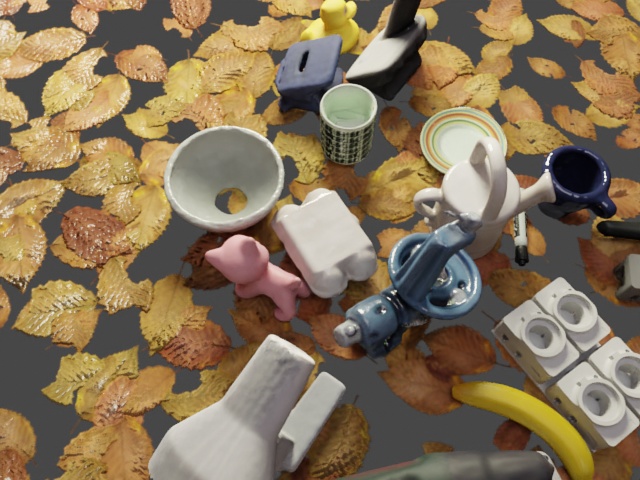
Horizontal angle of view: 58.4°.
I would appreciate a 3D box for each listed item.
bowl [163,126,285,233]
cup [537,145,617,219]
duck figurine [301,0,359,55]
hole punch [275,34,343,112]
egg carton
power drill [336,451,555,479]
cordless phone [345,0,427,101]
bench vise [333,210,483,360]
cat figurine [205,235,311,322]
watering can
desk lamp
[{"bbox_3d":[-0.132,-0.075,0.815,0.167,0.075,0.167,0,64,0],"label":"bowl"},{"bbox_3d":[0.353,-0.062,0.800,0.092,0.095,0.117,-33,69,-15],"label":"cup"},{"bbox_3d":[0.017,-0.358,0.945,0.105,0.086,0.077,-25,67,-12],"label":"duck figurine"},{"bbox_3d":[-0.017,-0.263,0.896,0.101,0.091,0.109,10,65,5],"label":"hole punch"},{"bbox_3d":[0.007,0.003,0.781,0.107,0.069,0.150,-29,68,-13],"label":"egg carton"},{"bbox_3d":[0.096,0.260,0.581,0.229,0.208,0.075,-11,65,-5],"label":"power drill"},{"bbox_3d":[0.108,-0.321,0.873,0.094,0.185,0.148,28,67,13],"label":"cordless phone"},{"bbox_3d":[0.118,0.061,0.671,0.121,0.220,0.208,35,69,16],"label":"bench vise"},{"bbox_3d":[-0.078,0.039,0.737,0.127,0.118,0.067,25,67,11],"label":"cat figurine"},{"bbox_3d":[0.213,-0.060,0.743,0.173,0.194,0.101,-22,66,-10],"label":"watering can"},{"bbox_3d":[-0.066,0.193,0.610,0.117,0.213,0.203,31,68,14],"label":"desk lamp"}]
